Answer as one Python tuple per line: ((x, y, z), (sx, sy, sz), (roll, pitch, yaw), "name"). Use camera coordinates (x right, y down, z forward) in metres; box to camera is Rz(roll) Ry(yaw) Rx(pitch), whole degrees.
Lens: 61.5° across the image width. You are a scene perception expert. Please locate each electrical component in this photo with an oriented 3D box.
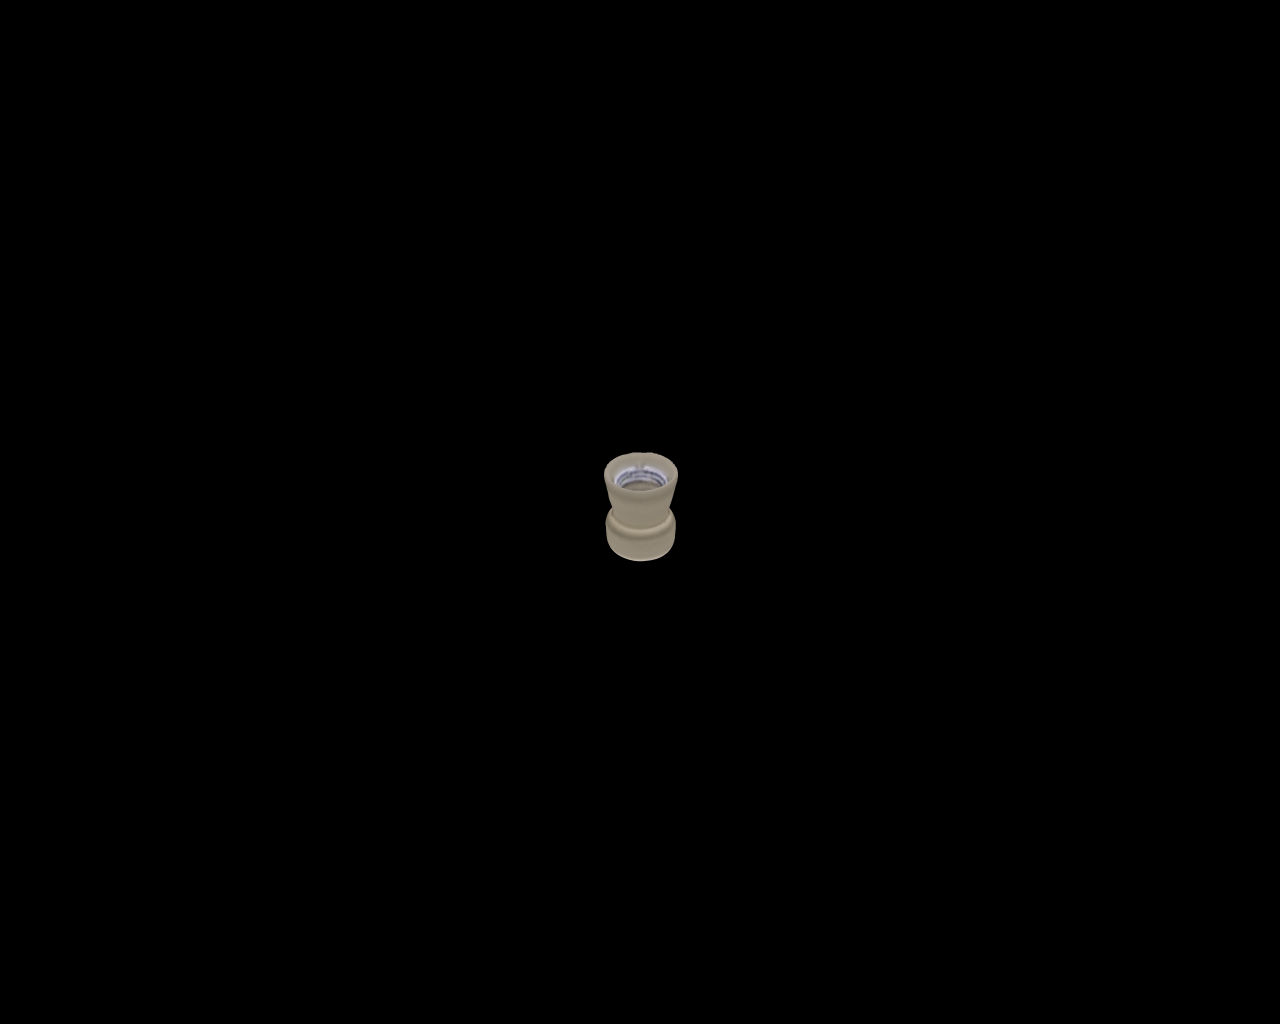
((0.001, -0.003, 0.650), (0.045, 0.055, 0.045), (0, 36, 0), "electrical component")
